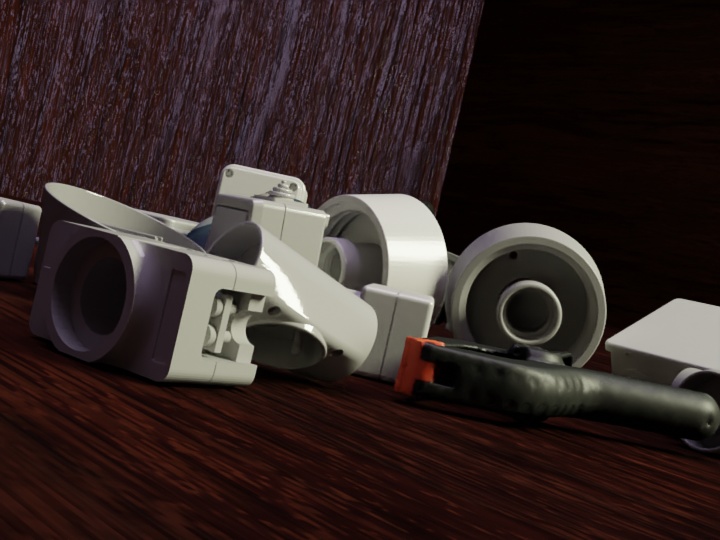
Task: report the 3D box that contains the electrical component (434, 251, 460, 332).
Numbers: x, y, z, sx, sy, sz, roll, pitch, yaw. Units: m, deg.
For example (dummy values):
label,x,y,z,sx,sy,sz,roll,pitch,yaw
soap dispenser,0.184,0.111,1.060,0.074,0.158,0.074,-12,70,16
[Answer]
label,x,y,z,sx,sy,sz,roll,pitch,yaw
electrical component,0.076,0.023,0.819,0.186,0.060,0.105,23,3,12

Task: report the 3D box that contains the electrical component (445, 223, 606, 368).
label,x,y,z,sx,sy,sz,roll,pitch,yaw
electrical component,0.109,0.025,0.704,0.108,0.108,0.060,13,7,4

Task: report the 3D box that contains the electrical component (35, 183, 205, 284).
label,x,y,z,sx,sy,sz,roll,pitch,yaw
electrical component,-0.139,-0.010,0.625,0.099,0.064,0.099,13,1,0

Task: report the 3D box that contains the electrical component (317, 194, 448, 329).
label,x,y,z,sx,sy,sz,roll,pitch,yaw
electrical component,0.000,0.000,0.723,0.060,0.108,0.108,4,7,-40

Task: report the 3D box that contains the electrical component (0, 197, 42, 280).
label,x,y,z,sx,sy,sz,roll,pitch,yaw
electrical component,-0.232,-0.023,0.680,0.066,0.047,0.077,13,1,20

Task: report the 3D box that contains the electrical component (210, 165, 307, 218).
label,x,y,z,sx,sy,sz,roll,pitch,yaw
electrical component,-0.096,-0.033,0.975,0.078,0.113,0.057,13,-2,3

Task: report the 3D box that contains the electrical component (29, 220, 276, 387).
label,x,y,z,sx,sy,sz,roll,pitch,yaw
electrical component,-0.089,0.013,0.440,0.089,0.050,0.056,14,1,38

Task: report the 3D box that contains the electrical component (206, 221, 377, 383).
label,x,y,z,sx,sy,sz,roll,pitch,yaw
electrical component,-0.046,0.021,0.500,0.079,0.044,0.077,-21,-43,37

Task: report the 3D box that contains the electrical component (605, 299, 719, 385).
label,x,y,z,sx,sy,sz,roll,pitch,yaw
electrical component,0.221,0.062,0.697,0.100,0.048,0.100,-23,25,-38

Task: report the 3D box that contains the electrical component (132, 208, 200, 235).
label,x,y,z,sx,sy,sz,roll,pitch,yaw
electrical component,-0.154,-0.014,0.828,0.109,0.056,0.109,13,2,33

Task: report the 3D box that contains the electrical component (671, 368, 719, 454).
label,x,y,z,sx,sy,sz,roll,pitch,yaw
electrical component,0.200,0.077,0.604,0.077,0.043,0.079,11,2,-39

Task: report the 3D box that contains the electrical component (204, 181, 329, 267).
label,x,y,z,sx,sy,sz,roll,pitch,yaw
electrical component,-0.065,-0.011,0.681,0.061,0.096,0.062,9,3,-30

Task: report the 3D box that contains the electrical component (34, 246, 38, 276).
label,x,y,z,sx,sy,sz,roll,pitch,yaw
electrical component,-0.176,-0.009,0.690,0.055,0.045,0.045,13,1,-7

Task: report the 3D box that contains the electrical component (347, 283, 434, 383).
label,x,y,z,sx,sy,sz,roll,pitch,yaw
electrical component,-0.001,0.031,0.597,0.077,0.047,0.066,13,1,4
